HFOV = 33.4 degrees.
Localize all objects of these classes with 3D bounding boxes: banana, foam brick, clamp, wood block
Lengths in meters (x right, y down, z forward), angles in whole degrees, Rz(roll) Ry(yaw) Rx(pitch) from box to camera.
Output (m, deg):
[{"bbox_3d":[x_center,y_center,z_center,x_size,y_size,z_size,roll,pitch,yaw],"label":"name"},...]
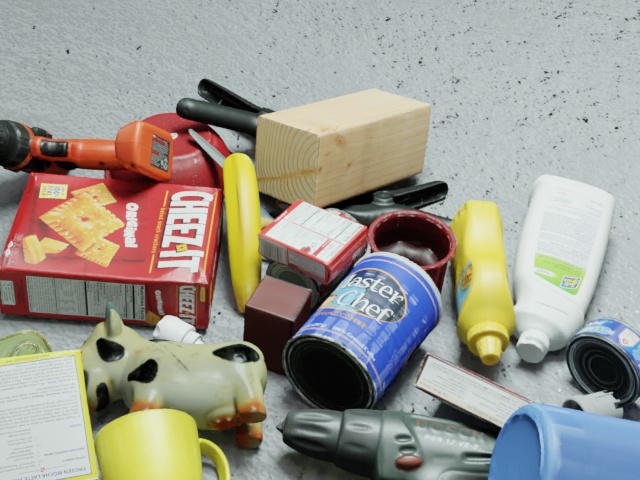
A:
[{"bbox_3d":[-0.081,-0.021,1.137,0.037,0.070,0.198,-5,59,-3],"label":"banana"},{"bbox_3d":[-0.042,0.084,1.054,0.051,0.078,0.053,17,40,13],"label":"foam brick"},{"bbox_3d":[0.079,-0.032,1.223,0.171,0.039,0.120,-5,24,-9],"label":"clamp"},{"bbox_3d":[0.029,-0.108,1.227,0.091,0.090,0.205,23,29,35],"label":"wood block"},{"bbox_3d":[-0.073,-0.141,1.301,0.210,0.036,0.164,23,19,3],"label":"clamp"}]

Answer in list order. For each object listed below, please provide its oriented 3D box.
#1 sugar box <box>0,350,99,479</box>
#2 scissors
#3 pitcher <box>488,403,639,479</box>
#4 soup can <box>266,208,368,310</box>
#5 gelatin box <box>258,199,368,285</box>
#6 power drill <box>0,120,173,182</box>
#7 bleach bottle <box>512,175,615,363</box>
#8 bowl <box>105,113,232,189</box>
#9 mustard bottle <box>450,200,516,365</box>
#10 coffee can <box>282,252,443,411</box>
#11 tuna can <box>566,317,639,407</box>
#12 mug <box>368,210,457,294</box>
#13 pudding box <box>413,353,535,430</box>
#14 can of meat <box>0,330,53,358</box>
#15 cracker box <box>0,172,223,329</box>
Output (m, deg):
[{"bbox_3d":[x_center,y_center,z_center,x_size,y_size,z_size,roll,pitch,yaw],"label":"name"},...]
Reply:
[{"bbox_3d":[-0.232,0.184,0.880,0.093,0.048,0.176,-7,78,-16],"label":"sugar box"},{"bbox_3d":[-0.087,-0.045,1.204,0.202,0.016,0.096,31,54,4],"label":"scissors"},{"bbox_3d":[0.262,0.219,0.856,0.242,0.145,0.149,15,28,-13],"label":"pitcher"},{"bbox_3d":[-0.003,0.021,1.137,0.069,0.068,0.102,25,45,21],"label":"soup can"},{"bbox_3d":[-0.007,0.001,1.083,0.089,0.030,0.073,23,45,26],"label":"gelatin box"},{"bbox_3d":[-0.267,-0.101,1.160,0.188,0.057,0.184,4,-3,16],"label":"power drill"},{"bbox_3d":[0.249,0.033,1.158,0.103,0.068,0.250,17,45,15],"label":"bleach bottle"},{"bbox_3d":[-0.176,-0.104,1.269,0.162,0.055,0.162,3,42,-3],"label":"bowl"},{"bbox_3d":[0.166,0.052,1.099,0.058,0.096,0.191,6,41,-3],"label":"mustard bottle"},{"bbox_3d":[0.043,0.092,1.035,0.103,0.103,0.140,25,45,20],"label":"coffee can"},{"bbox_3d":[0.284,0.120,1.044,0.086,0.086,0.033,36,51,29],"label":"tuna can"},{"bbox_3d":[0.096,0.021,1.137,0.093,0.081,0.117,15,42,10],"label":"mug"},{"bbox_3d":[0.153,0.148,0.987,0.114,0.090,0.039,21,84,30],"label":"pudding box"},{"bbox_3d":[-0.287,0.139,0.957,0.102,0.084,0.057,-19,47,-26],"label":"can of meat"},{"bbox_3d":[-0.215,0.007,1.124,0.213,0.072,0.164,4,40,-2],"label":"cracker box"}]
